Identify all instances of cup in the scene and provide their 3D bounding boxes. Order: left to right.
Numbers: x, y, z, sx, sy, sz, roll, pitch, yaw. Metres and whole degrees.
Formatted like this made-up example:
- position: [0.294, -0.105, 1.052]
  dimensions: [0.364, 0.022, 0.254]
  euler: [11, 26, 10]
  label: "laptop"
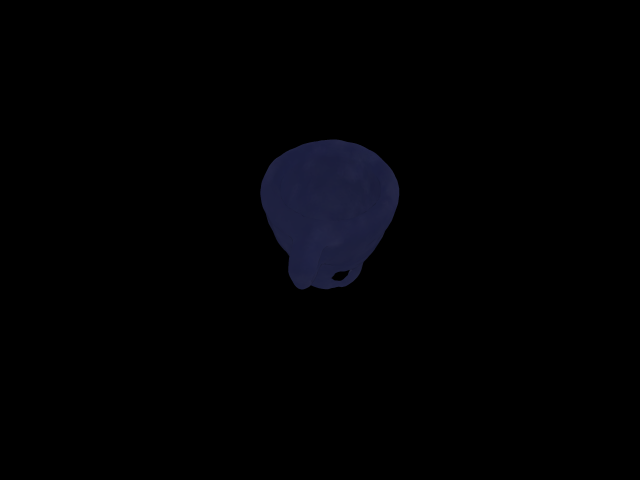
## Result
- position: [0.004, 0.001, 0.400]
  dimensions: [0.091, 0.095, 0.118]
  euler: [11, 51, 9]
  label: "cup"
